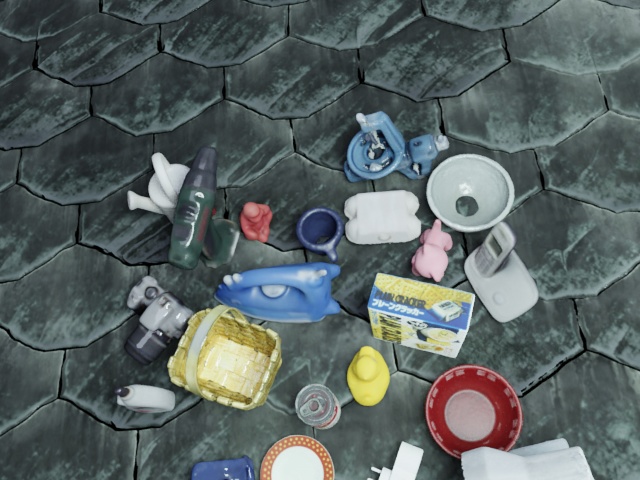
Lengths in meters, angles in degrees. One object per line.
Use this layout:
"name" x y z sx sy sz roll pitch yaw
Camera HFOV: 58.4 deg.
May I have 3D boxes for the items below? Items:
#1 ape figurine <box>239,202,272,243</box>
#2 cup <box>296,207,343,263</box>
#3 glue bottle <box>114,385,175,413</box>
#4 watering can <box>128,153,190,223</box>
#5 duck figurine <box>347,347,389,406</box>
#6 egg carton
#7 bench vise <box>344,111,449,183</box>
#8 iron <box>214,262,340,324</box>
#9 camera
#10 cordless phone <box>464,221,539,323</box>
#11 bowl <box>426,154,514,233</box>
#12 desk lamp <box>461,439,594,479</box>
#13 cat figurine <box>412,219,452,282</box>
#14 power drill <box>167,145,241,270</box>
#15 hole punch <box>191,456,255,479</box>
"ape figurine" -0.134 -0.046 1.167 0.078 0.092 0.076 -43 69 -10
"cup" 0.010 0.004 1.126 0.091 0.095 0.117 -26 67 -3
"glue bottle" -0.321 0.279 1.014 0.078 0.173 0.037 -8 67 5
"watering can" -0.299 -0.099 1.156 0.173 0.194 0.100 -40 68 -9
"duck figurine" 0.084 0.240 1.023 0.077 0.086 0.104 0 68 8
"egg carton" 0.124 -0.043 1.144 0.150 0.069 0.107 -5 67 6
"bench vise" 0.141 -0.199 1.124 0.207 0.220 0.121 -24 66 -2
"iron" -0.093 0.086 1.080 0.258 0.141 0.118 -3 67 7
"camera" -0.325 0.159 1.103 0.143 0.101 0.137 34 76 19
"cordless phone" 0.329 0.054 1.012 0.094 0.185 0.147 -28 67 -4
"bowl" 0.293 -0.081 1.134 0.167 0.075 0.167 -3 67 7
"desk lamp" 0.315 0.363 0.871 0.203 0.214 0.118 -16 66 1
"cat figurine" 0.211 0.023 1.078 0.067 0.118 0.128 12 70 13
"power drill" -0.222 -0.039 1.113 0.075 0.209 0.230 9 69 11
"hole punch" -0.162 0.427 0.975 0.101 0.091 0.108 -10 67 4
